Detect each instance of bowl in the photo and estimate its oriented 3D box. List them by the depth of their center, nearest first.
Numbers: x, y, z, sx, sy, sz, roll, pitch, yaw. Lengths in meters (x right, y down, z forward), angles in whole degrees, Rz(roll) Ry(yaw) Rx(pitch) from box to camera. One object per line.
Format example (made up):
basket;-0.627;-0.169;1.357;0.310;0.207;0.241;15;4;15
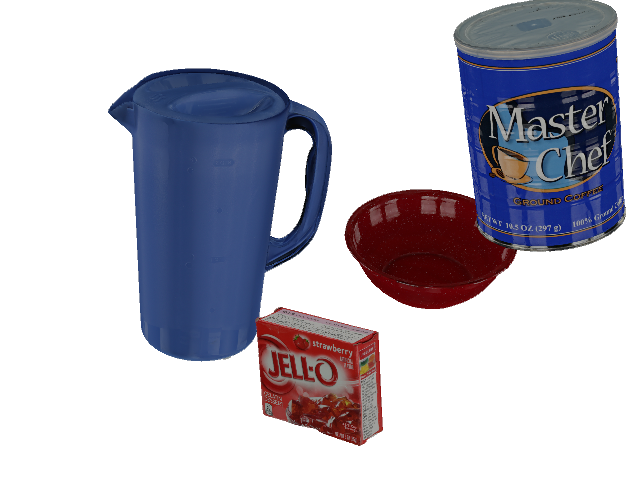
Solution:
bowl;0.103;0.016;1.011;0.162;0.055;0.162;1;36;-1

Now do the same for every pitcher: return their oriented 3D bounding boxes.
pitcher;-0.091;-0.020;0.936;0.149;0.243;0.144;25;33;32

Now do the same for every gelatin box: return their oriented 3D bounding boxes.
gelatin box;-0.002;0.091;0.720;0.089;0.073;0.030;11;22;37

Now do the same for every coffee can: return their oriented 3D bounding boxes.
coffee can;0.148;-0.078;0.711;0.103;0.140;0.103;-9;27;4

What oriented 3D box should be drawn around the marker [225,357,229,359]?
marker;-0.105;0.085;1.204;0.020;0.121;0.020;6;38;-5
